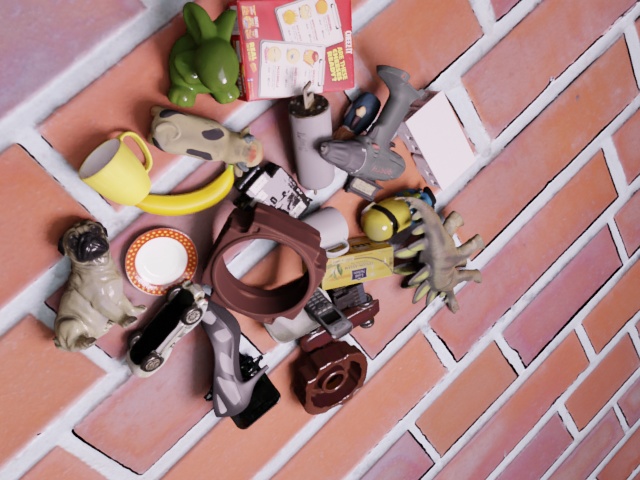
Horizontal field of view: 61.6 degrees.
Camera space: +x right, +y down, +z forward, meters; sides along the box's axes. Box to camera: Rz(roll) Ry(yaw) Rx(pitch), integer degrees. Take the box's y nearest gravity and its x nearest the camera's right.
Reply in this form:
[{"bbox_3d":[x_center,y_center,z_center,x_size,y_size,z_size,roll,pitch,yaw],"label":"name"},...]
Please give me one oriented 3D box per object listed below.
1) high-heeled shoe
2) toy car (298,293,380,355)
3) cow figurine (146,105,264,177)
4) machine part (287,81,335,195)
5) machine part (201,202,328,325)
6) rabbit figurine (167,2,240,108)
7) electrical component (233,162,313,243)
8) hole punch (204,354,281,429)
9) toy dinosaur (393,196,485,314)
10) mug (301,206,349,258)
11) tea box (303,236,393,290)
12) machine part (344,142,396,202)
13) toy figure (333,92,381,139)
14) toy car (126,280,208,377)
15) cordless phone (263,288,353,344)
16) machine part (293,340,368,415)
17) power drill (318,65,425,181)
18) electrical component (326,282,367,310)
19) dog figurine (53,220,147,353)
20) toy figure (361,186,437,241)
[{"bbox_3d":[-0.211,0.220,1.042,0.145,0.086,0.248,-40,91,3],"label":"high-heeled shoe"},{"bbox_3d":[0.042,0.182,1.185,0.202,0.053,0.089,-27,132,-18],"label":"toy car"},{"bbox_3d":[-0.187,-0.168,0.910,0.195,0.127,0.085,11,104,-27],"label":"cow figurine"},{"bbox_3d":[-0.014,-0.177,0.989,0.079,0.079,0.243,-26,142,-17],"label":"machine part"},{"bbox_3d":[-0.102,0.049,0.992,0.201,0.087,0.201,26,119,-13],"label":"machine part"},{"bbox_3d":[-0.168,-0.286,0.855,0.121,0.170,0.159,-1,108,-27],"label":"rabbit figurine"},{"bbox_3d":[-0.096,-0.081,1.026,0.115,0.058,0.134,-49,121,-8],"label":"electrical component"},{"bbox_3d":[-0.155,0.313,1.120,0.142,0.092,0.116,-36,89,-9],"label":"hole punch"},{"bbox_3d":[0.258,0.036,1.186,0.198,0.105,0.470,-34,135,-10],"label":"toy dinosaur"},{"bbox_3d":[-0.002,-0.003,1.062,0.107,0.110,0.080,-23,152,-30],"label":"mug"},{"bbox_3d":[0.058,0.044,1.122,0.170,0.098,0.068,-10,110,-22],"label":"tea box"},{"bbox_3d":[0.108,-0.152,1.120,0.084,0.039,0.138,20,99,-22],"label":"machine part"},{"bbox_3d":[0.063,-0.218,1.060,0.154,0.058,0.064,-55,144,-5],"label":"toy figure"},{"bbox_3d":[-0.282,0.163,0.990,0.201,0.074,0.056,-49,148,3],"label":"toy car"},{"bbox_3d":[-0.027,0.164,1.068,0.147,0.184,0.088,-26,121,-18],"label":"cordless phone"},{"bbox_3d":[0.025,0.303,1.191,0.179,0.056,0.179,-19,131,-24],"label":"machine part"},{"bbox_3d":[0.106,-0.212,0.998,0.232,0.086,0.207,18,91,-51],"label":"power drill"},{"bbox_3d":[0.067,0.106,1.162,0.119,0.075,0.047,-24,115,-21],"label":"electrical component"},{"bbox_3d":[-0.409,0.078,0.908,0.172,0.121,0.190,-30,100,-12],"label":"dog figurine"},{"bbox_3d":[0.170,-0.059,1.150,0.180,0.089,0.082,-19,111,-19],"label":"toy figure"}]
